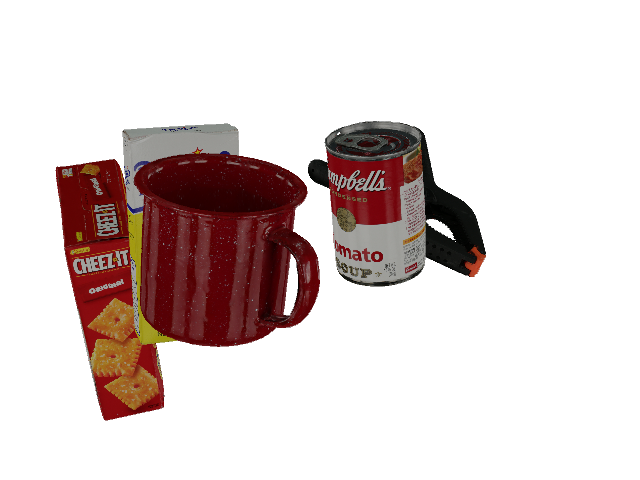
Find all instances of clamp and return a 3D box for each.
[{"bbox_3d":[0.095,-0.039,1.156,0.164,0.210,0.036,-16,-37,-29],"label":"clamp"}]

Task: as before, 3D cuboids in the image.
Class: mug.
[{"bbox_3d":[-0.048,0.009,0.581,0.117,0.081,0.093,22,28,32],"label":"mug"}]

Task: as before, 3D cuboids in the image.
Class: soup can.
[{"bbox_3d":[0.040,-0.027,0.768,0.068,0.102,0.068,-4,27,2],"label":"soup can"}]

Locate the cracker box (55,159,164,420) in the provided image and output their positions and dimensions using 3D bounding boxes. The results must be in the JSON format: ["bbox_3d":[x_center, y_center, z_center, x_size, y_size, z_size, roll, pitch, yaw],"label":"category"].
[{"bbox_3d":[-0.215,0.048,1.092,0.072,0.214,0.164,-11,34,-11],"label":"cracker box"}]

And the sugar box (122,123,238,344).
[{"bbox_3d":[-0.113,-0.006,0.893,0.093,0.176,0.048,-6,16,-17],"label":"sugar box"}]
